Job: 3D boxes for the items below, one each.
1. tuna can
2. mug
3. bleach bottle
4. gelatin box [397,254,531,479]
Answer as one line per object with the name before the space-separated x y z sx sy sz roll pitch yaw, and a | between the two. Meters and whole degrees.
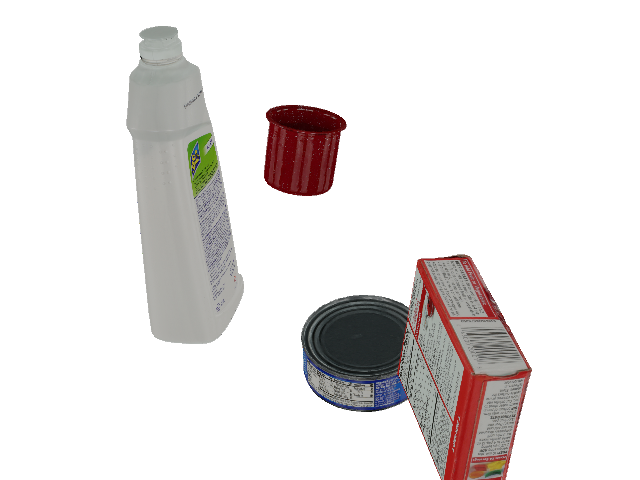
tuna can | 0.030 0.077 0.730 0.086 0.034 0.086 -2 36 1
mug | -0.017 -0.107 1.241 0.093 0.081 0.117 16 26 17
bleach bottle | -0.109 -0.046 0.837 0.068 0.251 0.102 3 31 10
gelatin box | 0.064 0.061 0.493 0.030 0.073 0.089 -2 34 -12
